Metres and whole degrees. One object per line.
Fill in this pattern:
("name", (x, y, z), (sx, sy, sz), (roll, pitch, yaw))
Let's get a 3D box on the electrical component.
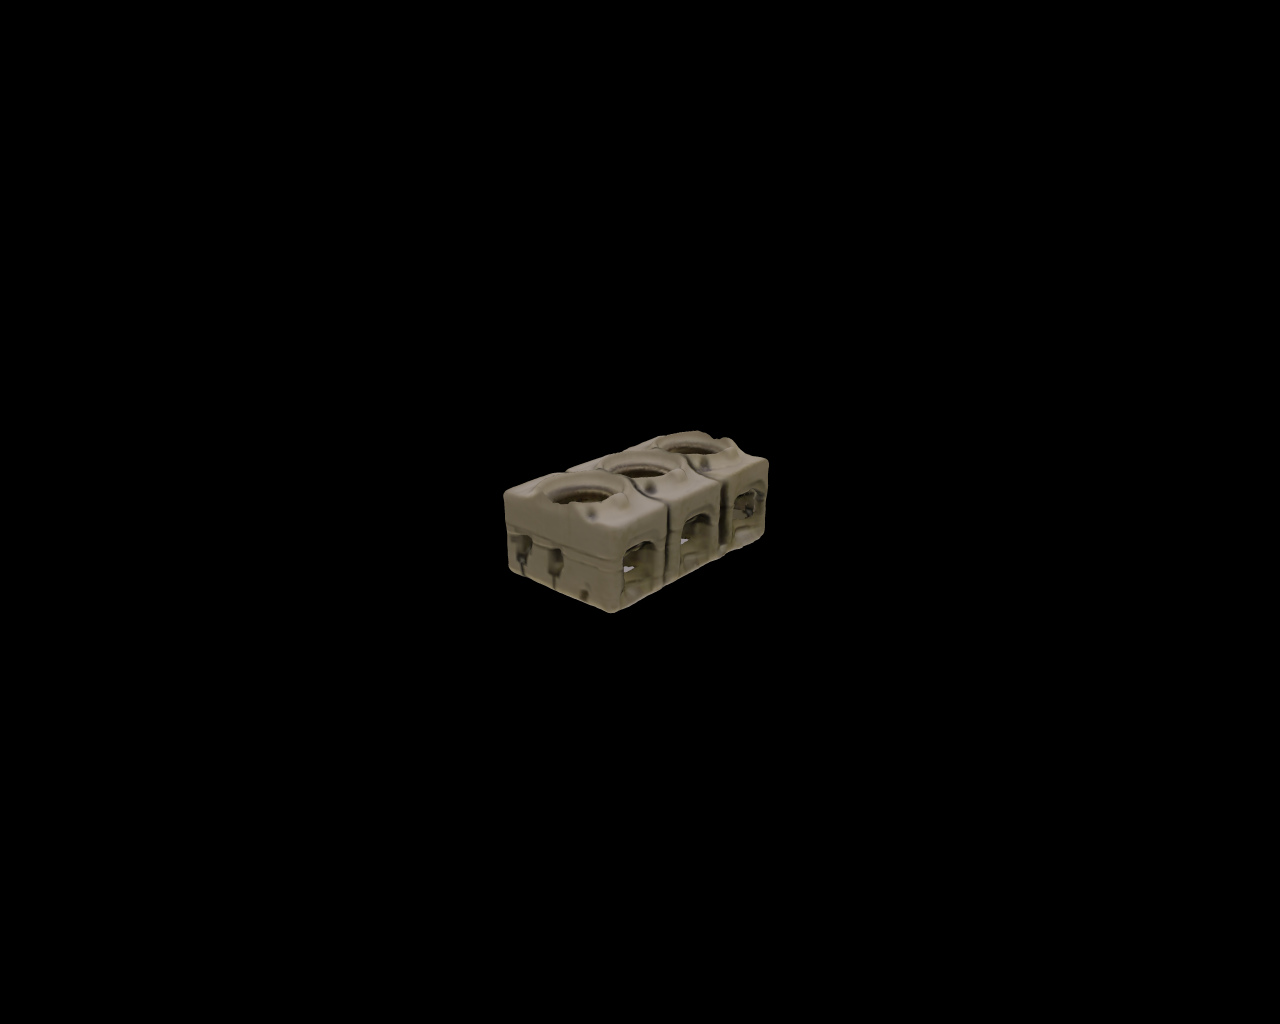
("electrical component", (0.001, -0.003, 0.650), (0.089, 0.061, 0.150), (17, 28, 37))
